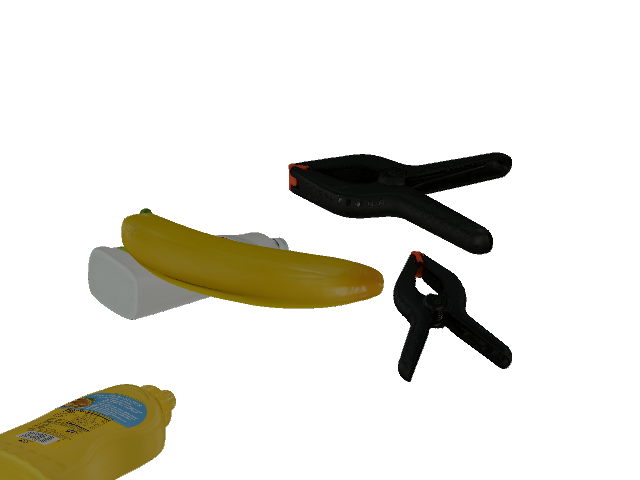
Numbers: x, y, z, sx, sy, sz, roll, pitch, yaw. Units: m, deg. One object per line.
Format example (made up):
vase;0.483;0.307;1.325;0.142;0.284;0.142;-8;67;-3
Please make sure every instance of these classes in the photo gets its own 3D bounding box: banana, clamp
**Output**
banana;-0.059;0.010;0.680;0.198;0.037;0.069;17;35;28
clamp;0.075;-0.051;0.994;0.210;0.036;0.164;11;32;19
clamp;0.134;0.080;1.141;0.120;0.171;0.039;4;-44;-9

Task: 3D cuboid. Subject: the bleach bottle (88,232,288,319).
bleach bottle;-0.145;0.029;1.279;0.250;0.068;0.103;-14;30;-43

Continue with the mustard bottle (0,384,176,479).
mustard bottle;-0.181;0.159;0.854;0.096;0.058;0.191;5;16;30
